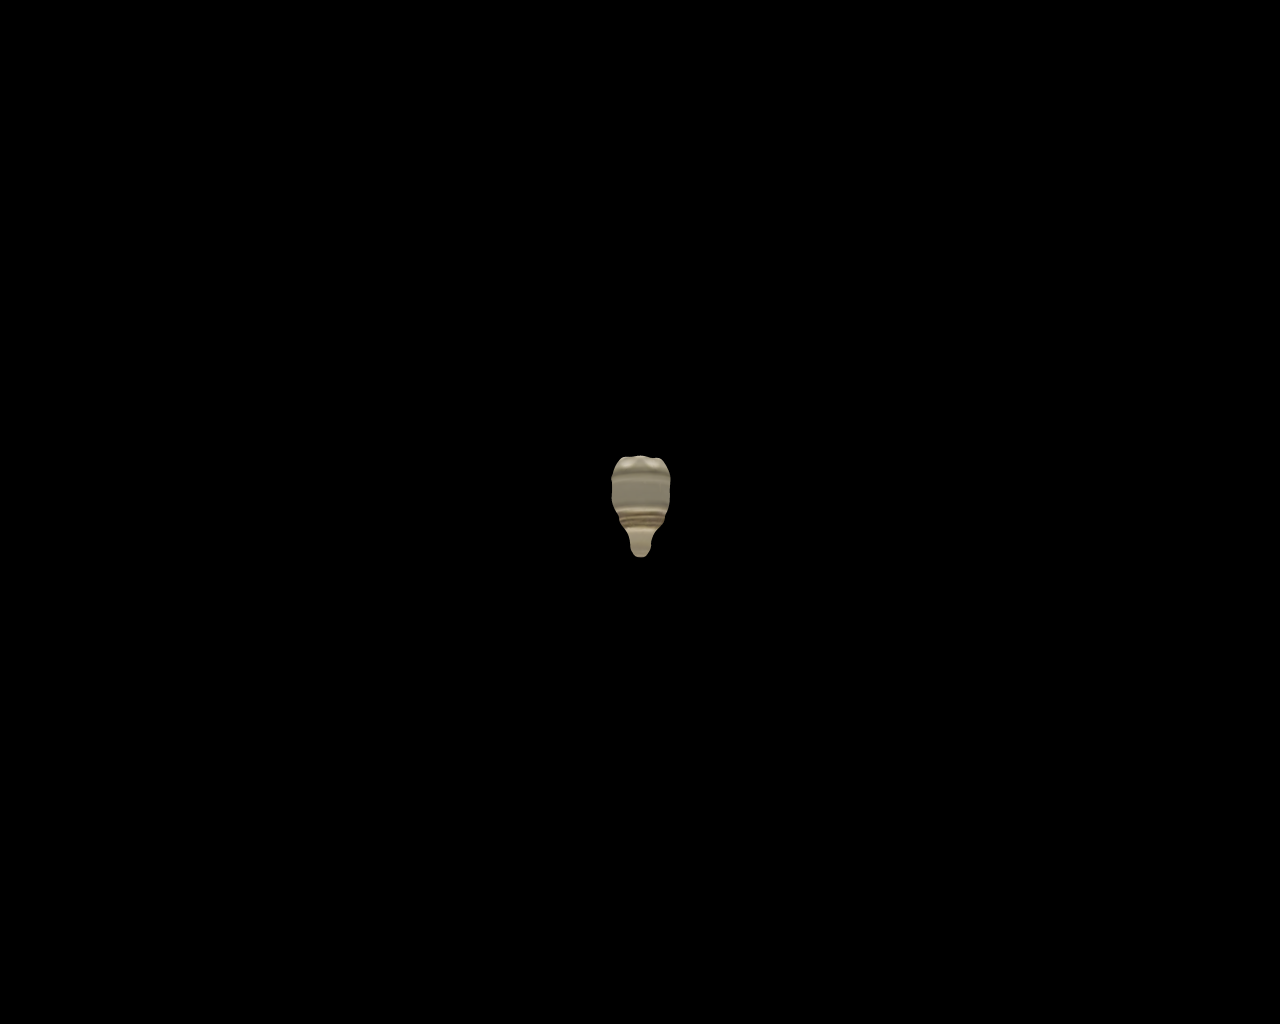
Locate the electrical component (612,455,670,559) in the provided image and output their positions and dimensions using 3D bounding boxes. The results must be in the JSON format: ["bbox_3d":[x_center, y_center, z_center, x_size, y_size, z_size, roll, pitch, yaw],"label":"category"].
[{"bbox_3d":[0.001,-0.003,0.650,0.035,0.061,0.035,0,-7,0],"label":"electrical component"}]
